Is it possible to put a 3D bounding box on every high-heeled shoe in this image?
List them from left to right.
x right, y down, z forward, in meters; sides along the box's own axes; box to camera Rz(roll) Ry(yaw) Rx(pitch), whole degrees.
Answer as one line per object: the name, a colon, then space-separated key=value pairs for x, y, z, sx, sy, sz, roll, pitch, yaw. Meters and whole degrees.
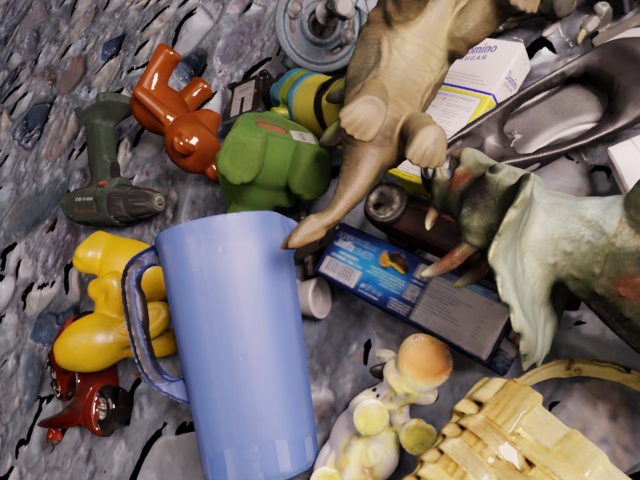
high-heeled shoe: x=0.193 y=-0.110 z=0.426 sx=0.248 sy=0.145 sz=0.086 roll=-43 pitch=63 yaw=38

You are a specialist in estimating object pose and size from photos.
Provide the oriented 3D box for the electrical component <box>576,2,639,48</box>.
electrical component: x=0.284 y=-0.175 z=0.490 sx=0.078 sy=0.045 sz=0.102 roll=-24 pitch=57 yaw=25

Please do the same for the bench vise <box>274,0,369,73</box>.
bench vise: x=0.023 y=-0.299 z=0.656 sx=0.223 sy=0.129 sz=0.241 roll=-52 pitch=17 yaw=12

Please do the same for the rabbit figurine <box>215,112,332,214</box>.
rabbit figurine: x=-0.081 y=-0.058 z=0.634 sx=0.159 sy=0.121 sz=0.170 roll=57 pitch=134 yaw=53

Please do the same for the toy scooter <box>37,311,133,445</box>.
toy scooter: x=-0.324 y=0.193 z=0.715 sx=0.135 sy=0.075 sz=0.184 roll=-41 pitch=56 yaw=13

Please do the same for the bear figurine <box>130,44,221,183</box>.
bear figurine: x=-0.192 y=-0.179 z=0.775 sx=0.196 sy=0.120 sz=0.132 roll=36 pitch=87 yaw=39

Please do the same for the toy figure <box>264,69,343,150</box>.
toy figure: x=-0.002 y=-0.164 z=0.654 sx=0.180 sy=0.089 sz=0.082 roll=32 pitch=96 yaw=38

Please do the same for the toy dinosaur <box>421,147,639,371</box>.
toy dinosaur: x=0.251 y=0.032 z=0.313 sx=0.405 sy=0.131 sz=0.192 roll=27 pitch=101 yaw=13

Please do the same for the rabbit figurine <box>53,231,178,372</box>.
rabbit figurine: x=-0.250 y=0.095 z=0.678 sx=0.162 sy=0.121 sz=0.173 roll=19 pitch=52 yaw=13

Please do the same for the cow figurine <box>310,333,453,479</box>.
cow figurine: x=0.056 y=0.153 z=0.466 sx=0.068 sy=0.098 sz=0.167 roll=33 pitch=91 yaw=1

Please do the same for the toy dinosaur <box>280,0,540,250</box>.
toy dinosaur: x=0.087 y=-0.190 z=0.489 sx=0.471 sy=0.105 sz=0.199 roll=-59 pitch=16 yaw=-9

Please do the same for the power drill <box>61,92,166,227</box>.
power drill: x=-0.323 y=-0.121 z=0.848 sx=0.232 sy=0.086 sz=0.207 roll=-12 pitch=84 yaw=36

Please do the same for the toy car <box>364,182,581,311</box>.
toy car: x=0.128 y=0.003 z=0.468 sx=0.202 sy=0.089 sz=0.053 roll=25 pitch=79 yaw=30

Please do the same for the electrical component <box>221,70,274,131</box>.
electrical component: x=-0.096 y=-0.170 z=0.750 sx=0.075 sy=0.047 sz=0.119 roll=-9 pitch=62 yaw=32

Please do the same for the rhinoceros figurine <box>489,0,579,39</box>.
rhinoceros figurine: x=0.186 y=-0.275 z=0.588 sx=0.191 sy=0.073 sz=0.112 roll=24 pitch=81 yaw=40

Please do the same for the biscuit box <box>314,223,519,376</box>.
biscuit box: x=0.089 y=0.049 z=0.504 sx=0.203 sy=0.062 sz=0.059 roll=26 pitch=85 yaw=40

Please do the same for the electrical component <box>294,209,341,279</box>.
electrical component: x=-0.001 y=-0.002 z=0.618 sx=0.063 sy=0.021 sz=0.094 roll=-25 pitch=55 yaw=22

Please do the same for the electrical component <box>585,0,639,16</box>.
electrical component: x=0.317 y=-0.284 z=0.513 sx=0.134 sy=0.058 sz=0.115 roll=-44 pitch=49 yaw=9
